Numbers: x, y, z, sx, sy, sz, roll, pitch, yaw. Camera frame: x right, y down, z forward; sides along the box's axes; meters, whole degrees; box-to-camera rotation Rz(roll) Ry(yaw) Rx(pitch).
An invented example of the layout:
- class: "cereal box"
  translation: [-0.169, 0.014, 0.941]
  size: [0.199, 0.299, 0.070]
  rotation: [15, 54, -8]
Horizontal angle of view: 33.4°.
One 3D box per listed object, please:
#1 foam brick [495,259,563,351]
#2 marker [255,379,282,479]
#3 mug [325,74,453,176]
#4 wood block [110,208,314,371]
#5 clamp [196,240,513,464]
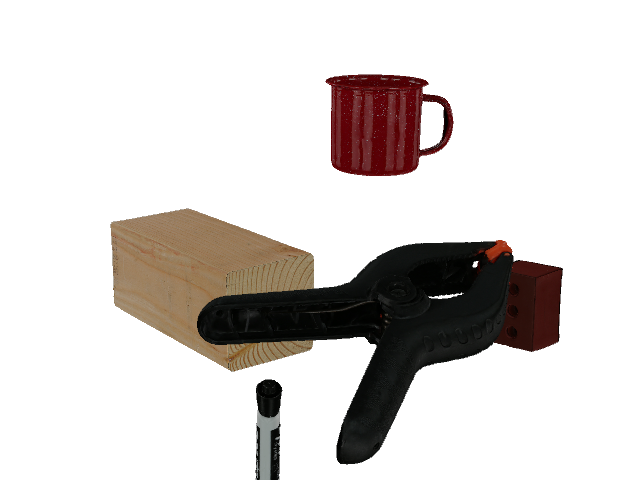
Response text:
- class: "foam brick"
  translation: [0.202, 0.064, 1.052]
  size: [0.053, 0.078, 0.051]
  rotation: [11, 18, 41]
- class: "marker"
  translation: [-0.039, 0.148, 0.798]
  size: [0.020, 0.121, 0.020]
  rotation: [2, 40, -2]
- class: "mug"
  translation: [0.063, -0.106, 0.976]
  size: [0.117, 0.081, 0.093]
  rotation: [1, 15, 0]
- class: "wood block"
  translation: [-0.103, 0.039, 0.974]
  size: [0.090, 0.090, 0.206]
  rotation: [-11, 19, -36]
- class: "clamp"
  translation: [0.039, 0.046, 0.525]
  size: [0.171, 0.039, 0.120]
  rotation: [-19, 46, -25]
